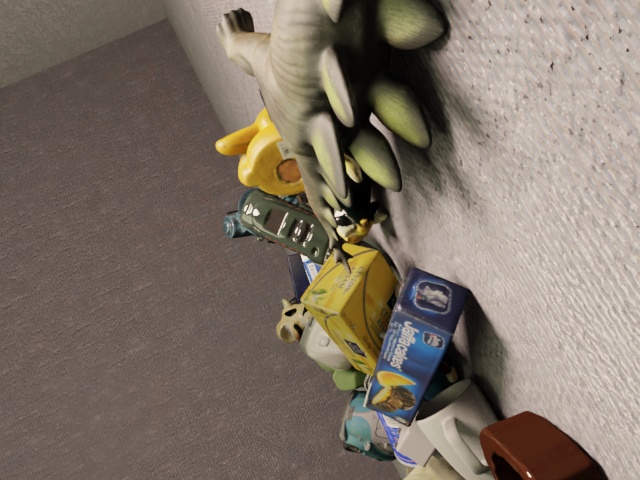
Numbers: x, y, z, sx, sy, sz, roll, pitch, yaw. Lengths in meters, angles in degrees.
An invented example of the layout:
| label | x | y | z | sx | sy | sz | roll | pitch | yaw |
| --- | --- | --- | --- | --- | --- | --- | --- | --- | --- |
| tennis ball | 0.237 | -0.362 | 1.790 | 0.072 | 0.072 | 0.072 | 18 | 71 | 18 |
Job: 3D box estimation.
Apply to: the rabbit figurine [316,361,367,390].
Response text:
| label | x | y | z | sx | sy | sz | roll | pitch | yaw |
| --- | --- | --- | --- | --- | --- | --- | --- | --- | --- |
| rabbit figurine | 0.070 | 0.216 | 1.029 | 0.170 | 0.159 | 0.121 | -9 | 76 | 54 |

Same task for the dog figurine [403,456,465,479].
| label | x | y | z | sx | sy | sz | roll | pitch | yaw |
| --- | --- | --- | --- | --- | --- | --- | --- | --- | --- |
| dog figurine | 0.151 | 0.347 | 0.729 | 0.121 | 0.191 | 0.172 | 59 | 173 | 35 |

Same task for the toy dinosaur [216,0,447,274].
| label | x | y | z | sx | sy | sz | roll | pitch | yaw |
| --- | --- | --- | --- | --- | --- | --- | --- | --- | --- |
| toy dinosaur | 0.000 | -0.128 | 0.429 | 0.199 | 0.105 | 0.470 | 59 | 168 | 26 |

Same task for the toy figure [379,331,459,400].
| label | x | y | z | sx | sy | sz | roll | pitch | yaw |
| --- | --- | --- | --- | --- | --- | --- | --- | --- | --- |
| toy figure | 0.125 | 0.142 | 0.659 | 0.154 | 0.064 | 0.058 | 59 | -162 | -30 |

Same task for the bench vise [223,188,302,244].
| label | x | y | z | sx | sy | sz | roll | pitch | yaw |
| --- | --- | --- | --- | --- | --- | --- | --- | --- | --- |
| bench vise | -0.084 | -0.062 | 1.160 | 0.240 | 0.223 | 0.129 | -42 | 53 | 50 |

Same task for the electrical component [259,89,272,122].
| label | x | y | z | sx | sy | sz | roll | pitch | yaw |
| --- | --- | --- | --- | --- | --- | --- | --- | --- | --- |
| electrical component | -0.034 | -0.176 | 0.658 | 0.119 | 0.075 | 0.047 | 38 | 152 | 64 |

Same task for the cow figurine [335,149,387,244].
| label | x | y | z | sx | sy | sz | roll | pitch | yaw |
| --- | --- | --- | --- | --- | --- | --- | --- | --- | --- |
| cow figurine | 0.034 | -0.060 | 0.631 | 0.098 | 0.068 | 0.167 | 39 | 156 | 58 |

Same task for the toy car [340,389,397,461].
| label | x | y | z | sx | sy | sz | roll | pitch | yaw |
| --- | --- | --- | --- | --- | --- | --- | --- | --- | --- |
| toy car | 0.117 | 0.339 | 0.958 | 0.103 | 0.109 | 0.161 | -12 | 137 | 46 |

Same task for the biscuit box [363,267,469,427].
| label | x | y | z | sx | sy | sz | roll | pitch | yaw |
| --- | --- | --- | --- | --- | --- | --- | --- | --- | --- |
| biscuit box | 0.096 | 0.119 | 0.562 | 0.059 | 0.063 | 0.202 | 22 | 140 | 15 |

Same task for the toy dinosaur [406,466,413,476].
| label | x | y | z | sx | sy | sz | roll | pitch | yaw |
| --- | --- | --- | --- | --- | --- | --- | --- | --- | --- |
| toy dinosaur | 0.217 | 0.424 | 0.864 | 0.192 | 0.131 | 0.405 | 96 | 160 | -47 |

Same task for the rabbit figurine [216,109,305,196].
| label | x | y | z | sx | sy | sz | roll | pitch | yaw |
| --- | --- | --- | --- | --- | --- | --- | --- | --- | --- |
| rabbit figurine | -0.059 | -0.137 | 0.779 | 0.121 | 0.162 | 0.173 | 54 | -162 | -39 |

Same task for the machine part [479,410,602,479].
| label | x | y | z | sx | sy | sz | roll | pitch | yaw |
| --- | --- | --- | --- | --- | --- | --- | --- | --- | --- |
| machine part | 0.209 | 0.237 | 0.465 | 0.179 | 0.056 | 0.179 | 63 | 174 | 12 |

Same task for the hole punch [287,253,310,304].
| label | x | y | z | sx | sy | sz | roll | pitch | yaw |
| --- | --- | --- | --- | --- | --- | --- | --- | --- | --- |
| hole punch | -0.010 | 0.077 | 1.192 | 0.092 | 0.142 | 0.116 | 93 | 161 | -68 |

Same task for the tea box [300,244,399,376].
| label | x | y | z | sx | sy | sz | roll | pitch | yaw |
| --- | --- | --- | --- | --- | --- | --- | --- | --- | --- |
| tea box | 0.059 | 0.094 | 0.677 | 0.068 | 0.098 | 0.169 | 13 | 150 | 43 |

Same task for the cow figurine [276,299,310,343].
| label | x | y | z | sx | sy | sz | roll | pitch | yaw |
| --- | --- | --- | --- | --- | --- | --- | --- | --- | --- |
| cow figurine | -0.007 | 0.146 | 1.123 | 0.085 | 0.195 | 0.127 | 57 | 178 | -28 |

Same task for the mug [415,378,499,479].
| label | x | y | z | sx | sy | sz | roll | pitch | yaw |
| --- | --- | --- | --- | --- | --- | --- | --- | --- | --- |
| mug | 0.169 | 0.220 | 0.587 | 0.107 | 0.081 | 0.109 | 52 | -173 | 7 |

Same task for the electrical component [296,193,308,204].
| label | x | y | z | sx | sy | sz | roll | pitch | yaw |
| --- | --- | --- | --- | --- | --- | --- | --- | --- | --- |
| electrical component | -0.009 | -0.055 | 1.049 | 0.078 | 0.045 | 0.102 | -32 | 86 | 54 |

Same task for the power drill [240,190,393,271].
| label | x | y | z | sx | sy | sz | roll | pitch | yaw |
| --- | --- | --- | --- | --- | --- | --- | --- | --- | --- |
| power drill | -0.002 | -0.002 | 0.823 | 0.232 | 0.086 | 0.207 | 23 | -171 | 3 |

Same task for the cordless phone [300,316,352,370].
| label | x | y | z | sx | sy | sz | roll | pitch | yaw |
| --- | --- | --- | --- | --- | --- | --- | --- | --- | --- |
| cordless phone | 0.062 | 0.170 | 0.867 | 0.184 | 0.088 | 0.146 | 42 | 117 | 40 |
